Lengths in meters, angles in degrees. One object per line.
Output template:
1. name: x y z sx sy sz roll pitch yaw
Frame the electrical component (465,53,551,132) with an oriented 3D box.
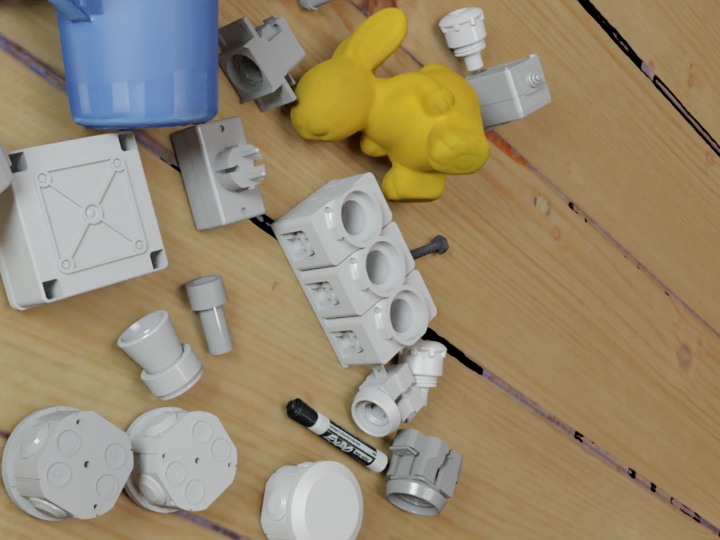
1. electrical component: 0.150 -0.180 1.108 0.062 0.096 0.061 -32 107 -42

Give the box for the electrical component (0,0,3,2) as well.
1. electrical component: -0.252 -0.216 0.750 0.048 0.062 0.048 8 79 -43

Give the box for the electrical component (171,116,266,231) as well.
1. electrical component: -0.103 -0.080 0.866 0.047 0.076 0.083 -21 99 -44

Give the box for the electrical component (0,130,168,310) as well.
1. electrical component: -0.207 -0.037 0.773 0.109 0.056 0.108 -19 98 -44

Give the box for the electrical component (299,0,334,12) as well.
1. electrical component: -0.025 -0.310 0.986 0.109 0.056 0.108 -41 112 -39

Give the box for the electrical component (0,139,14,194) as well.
1. electrical component: -0.279 -0.078 0.689 0.061 0.096 0.061 -52 148 -35

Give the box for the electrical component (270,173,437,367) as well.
1. electrical component: 0.000 0.000 0.962 0.089 0.062 0.150 -40 112 -40

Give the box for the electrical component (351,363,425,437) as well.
1. electrical component: 0.024 0.120 0.981 0.055 0.048 0.066 -42 113 -47

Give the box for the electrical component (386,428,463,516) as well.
1. electrical component: 0.057 0.190 0.994 0.078 0.058 0.057 42 55 -33

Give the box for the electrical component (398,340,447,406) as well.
1. electrical component: 0.057 0.097 1.017 0.048 0.048 0.062 8 85 -43

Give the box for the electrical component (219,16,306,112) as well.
1. electrical component: -0.084 -0.182 0.923 0.081 0.042 0.063 58 47 -22

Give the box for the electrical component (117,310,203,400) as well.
1. electrical component: -0.151 0.065 0.820 0.045 0.045 0.055 -47 116 -37

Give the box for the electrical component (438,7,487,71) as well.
1. electrical component: 0.112 -0.239 1.117 0.048 0.048 0.062 -38 117 -40

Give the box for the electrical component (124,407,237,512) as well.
1. electrical component: -0.138 0.144 0.817 0.080 0.051 0.080 8 79 -43

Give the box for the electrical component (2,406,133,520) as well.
1. electrical component: -0.204 0.136 0.755 0.080 0.051 0.080 8 79 -43

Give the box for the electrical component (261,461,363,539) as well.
1. electrical component: -0.040 0.200 0.903 0.080 0.051 0.080 8 79 -43
